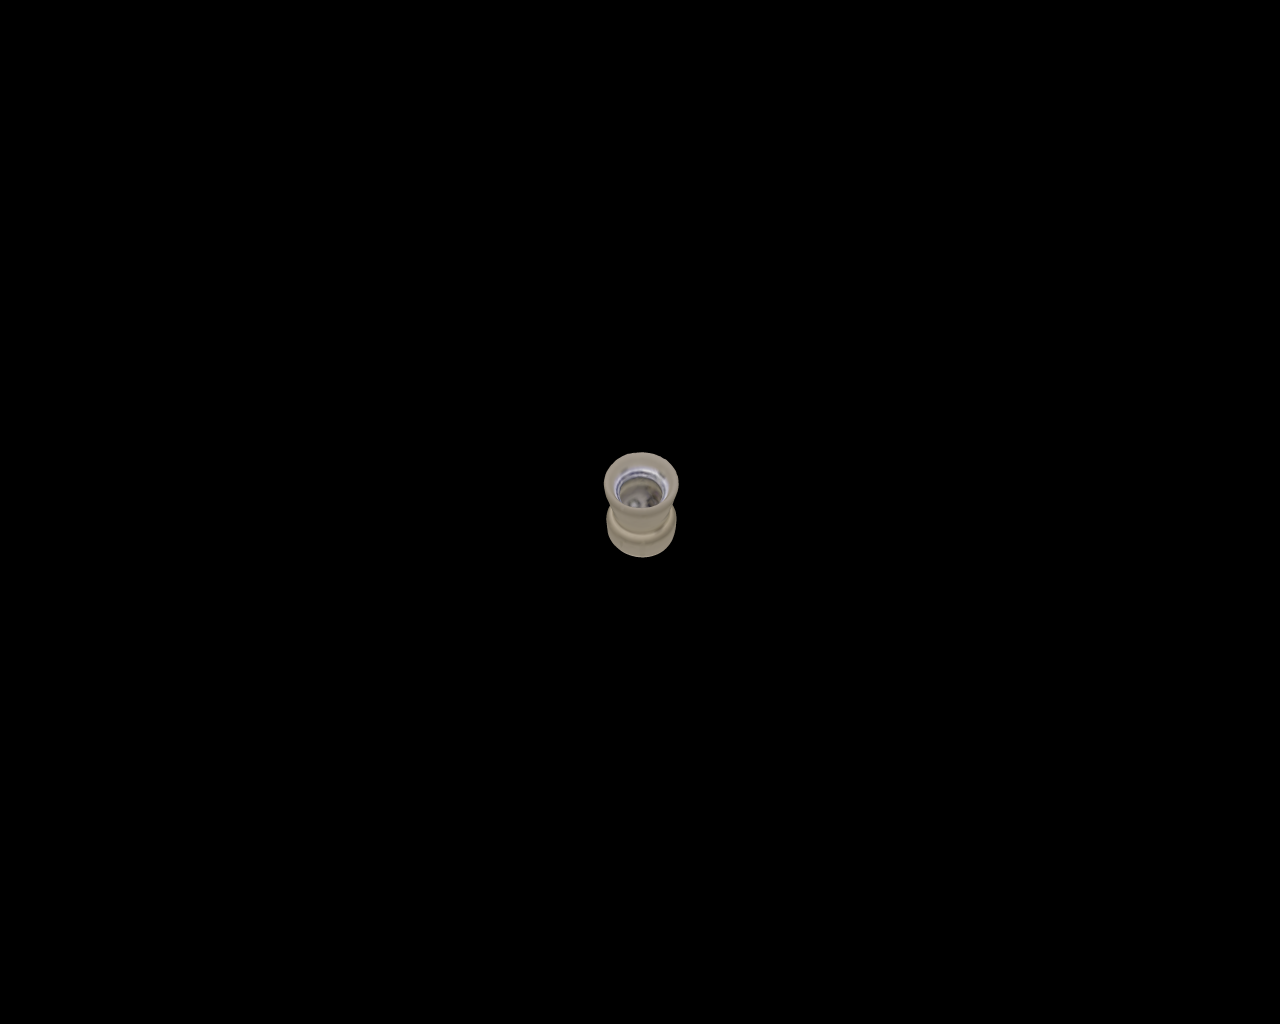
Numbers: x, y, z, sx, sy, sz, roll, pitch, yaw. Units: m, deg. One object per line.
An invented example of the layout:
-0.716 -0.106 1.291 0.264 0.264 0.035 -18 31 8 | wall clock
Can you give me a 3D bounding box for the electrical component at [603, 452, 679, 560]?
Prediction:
0.001 -0.003 0.650 0.045 0.045 0.055 0 -36 0 | electrical component
